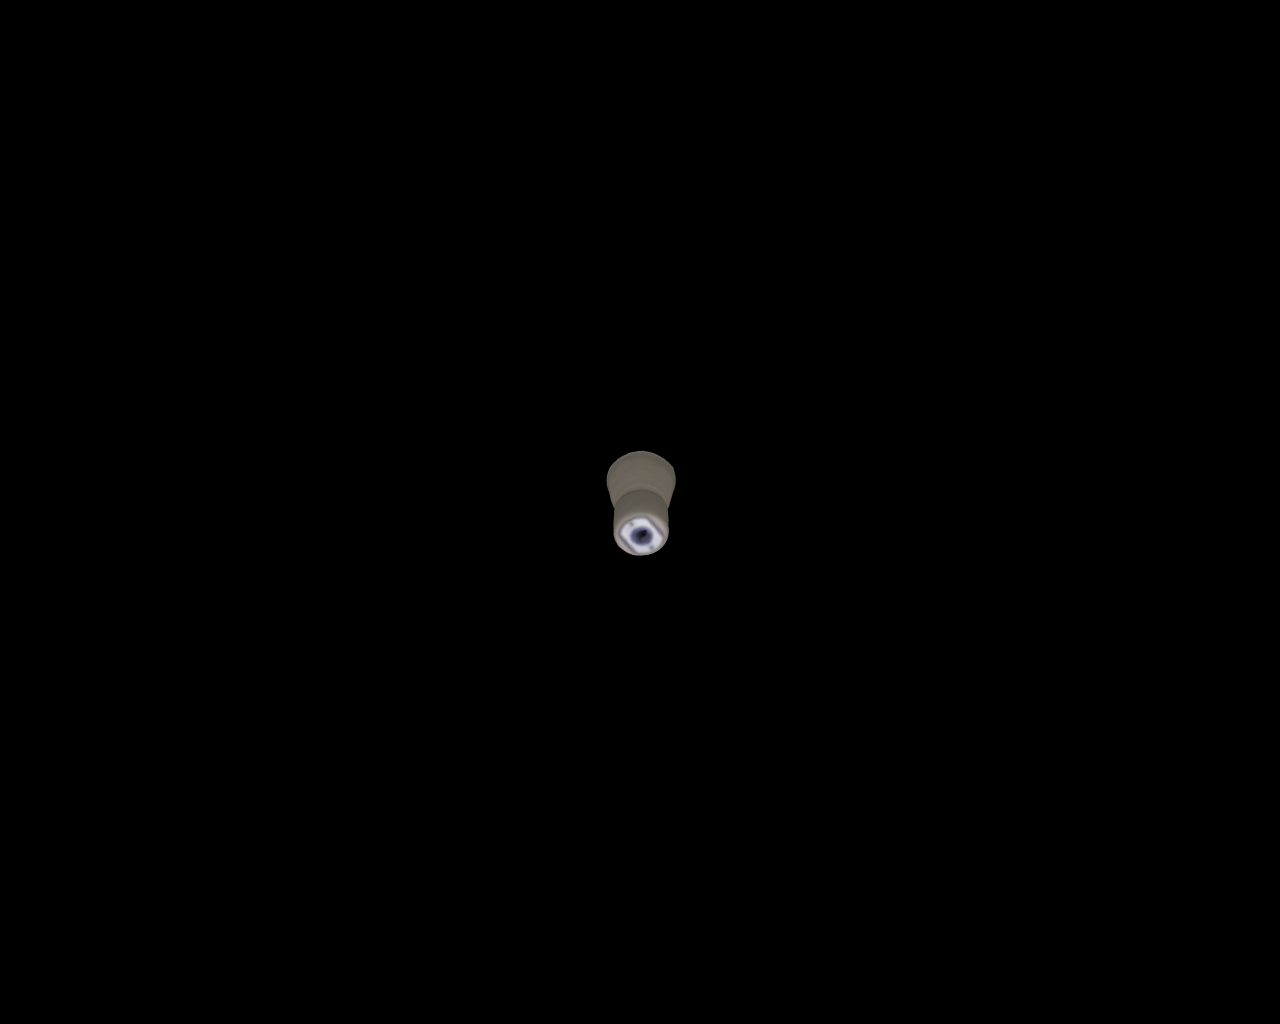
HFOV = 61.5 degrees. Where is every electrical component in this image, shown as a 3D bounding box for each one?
[{"bbox_3d":[0.001,-0.003,0.650,0.044,0.044,0.065,0,34,0],"label":"electrical component"}]
